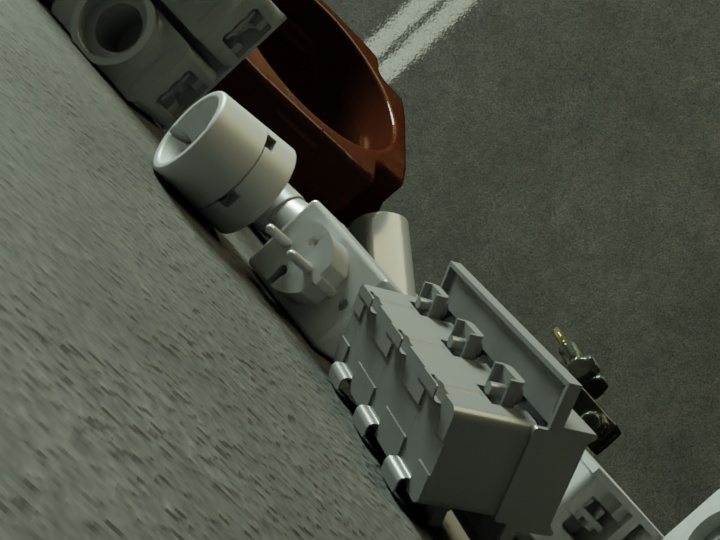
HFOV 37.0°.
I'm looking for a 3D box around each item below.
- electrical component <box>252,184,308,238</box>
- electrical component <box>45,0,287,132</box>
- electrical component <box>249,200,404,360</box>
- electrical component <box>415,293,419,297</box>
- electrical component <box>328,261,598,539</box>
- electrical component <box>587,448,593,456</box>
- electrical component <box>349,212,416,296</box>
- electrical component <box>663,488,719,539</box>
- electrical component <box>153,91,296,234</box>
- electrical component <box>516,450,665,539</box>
[{"bbox_3d":[-0.045,-0.031,0.681,0.065,0.044,0.044,43,1,23],"label":"electrical component"},{"bbox_3d":[-0.150,-0.195,0.677,0.186,0.105,0.060,48,3,17],"label":"electrical component"},{"bbox_3d":[-0.022,0.000,0.518,0.065,0.047,0.077,49,3,32],"label":"electrical component"},{"bbox_3d":[0.014,0.018,0.833,0.077,0.044,0.079,47,2,-8],"label":"electrical component"},{"bbox_3d":[0.035,0.051,0.440,0.063,0.078,0.121,14,16,-22],"label":"electrical component"},{"bbox_3d":[0.174,0.155,0.997,0.080,0.080,0.051,46,8,-29],"label":"electrical component"},{"bbox_3d":[0.000,0.000,0.754,0.079,0.043,0.077,8,61,-24],"label":"electrical component"},{"bbox_3d":[0.190,0.189,0.507,0.060,0.105,0.186,47,3,-17],"label":"electrical component"},{"bbox_3d":[-0.067,-0.053,0.524,0.047,0.055,0.055,42,5,-28],"label":"electrical component"},{"bbox_3d":[0.116,0.129,0.675,0.105,0.060,0.186,46,3,-23],"label":"electrical component"}]
